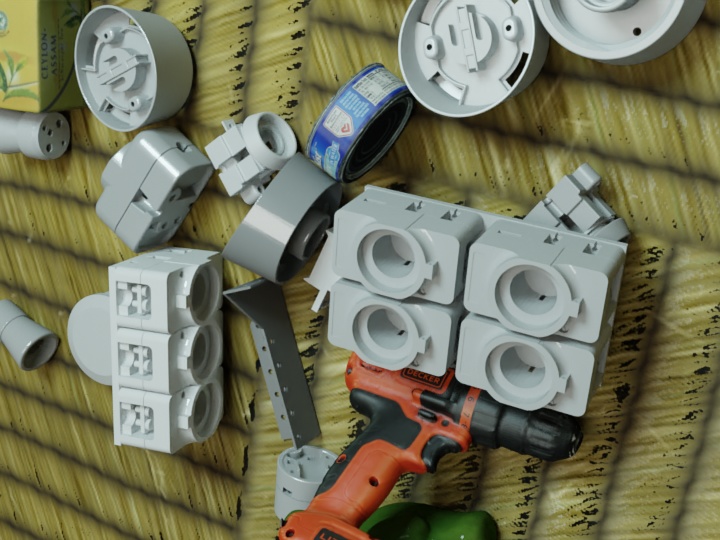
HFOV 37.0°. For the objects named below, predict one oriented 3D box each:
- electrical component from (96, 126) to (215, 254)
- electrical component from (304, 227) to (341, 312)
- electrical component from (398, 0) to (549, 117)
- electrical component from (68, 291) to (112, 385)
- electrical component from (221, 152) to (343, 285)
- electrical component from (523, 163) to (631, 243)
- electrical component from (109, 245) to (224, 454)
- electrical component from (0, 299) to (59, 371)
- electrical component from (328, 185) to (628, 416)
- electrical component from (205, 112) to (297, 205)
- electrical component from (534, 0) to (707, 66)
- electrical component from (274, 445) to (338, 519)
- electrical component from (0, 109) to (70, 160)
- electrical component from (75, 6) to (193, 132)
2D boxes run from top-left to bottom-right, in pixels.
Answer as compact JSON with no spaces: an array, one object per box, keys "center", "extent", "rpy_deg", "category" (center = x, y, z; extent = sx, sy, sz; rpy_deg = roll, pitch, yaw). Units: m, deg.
[{"center":[-0.173,-0.069,0.887],"extent":[0.059,0.054,0.095],"rpy_deg":[43,117,12],"category":"electrical component"},{"center":[0.000,0.000,0.821],"extent":[0.064,0.042,0.081],"rpy_deg":[32,115,14],"category":"electrical component"},{"center":[0.078,-0.156,0.731],"extent":[0.099,0.064,0.099],"rpy_deg":[7,105,27],"category":"electrical component"},{"center":[-0.210,0.056,0.937],"extent":[0.080,0.051,0.080],"rpy_deg":[7,105,26],"category":"electrical component"},{"center":[-0.059,-0.040,0.813],"extent":[0.064,0.099,0.099],"rpy_deg":[32,114,11],"category":"electrical component"},{"center":[0.151,-0.030,0.734],"extent":[0.055,0.048,0.066],"rpy_deg":[51,119,17],"category":"electrical component"},{"center":[-0.153,0.064,0.885],"extent":[0.062,0.089,0.150],"rpy_deg":[7,105,20],"category":"electrical component"},{"center":[-0.319,0.058,1.001],"extent":[0.065,0.044,0.044],"rpy_deg":[37,116,21],"category":"electrical component"},{"center":[0.073,0.020,0.724],"extent":[0.186,0.060,0.105],"rpy_deg":[15,117,21],"category":"electrical component"},{"center":[-0.083,-0.092,0.841],"extent":[0.055,0.048,0.066],"rpy_deg":[-30,87,37],"category":"electrical component"},{"center":[0.162,-0.184,0.682],"extent":[0.108,0.060,0.108],"rpy_deg":[6,104,26],"category":"electrical component"},{"center":[-0.043,0.178,0.877],"extent":[0.055,0.055,0.047],"rpy_deg":[19,113,23],"category":"electrical component"},{"center":[-0.289,-0.120,0.941],"extent":[0.055,0.045,0.045],"rpy_deg":[10,106,25],"category":"electrical component"},{"center":[-0.186,-0.162,0.866],"extent":[0.099,0.064,0.099],"rpy_deg":[6,104,26],"category":"electrical component"}]
